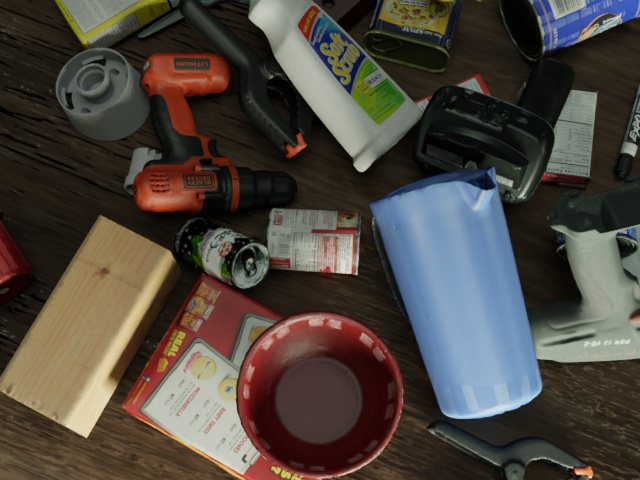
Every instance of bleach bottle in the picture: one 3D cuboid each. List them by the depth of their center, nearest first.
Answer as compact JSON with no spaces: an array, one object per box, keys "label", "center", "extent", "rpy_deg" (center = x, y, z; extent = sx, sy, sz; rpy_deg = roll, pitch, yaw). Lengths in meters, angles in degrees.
[{"label":"bleach bottle","center":[-0.002,-0.200,1.190],"extent":[0.251,0.068,0.102],"rpy_deg":[47,50,0]}]

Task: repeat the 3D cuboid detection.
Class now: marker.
[{"label":"marker","center":[0.360,-0.124,1.223],"extent":[0.020,0.020,0.121],"rpy_deg":[19,74,6]}]

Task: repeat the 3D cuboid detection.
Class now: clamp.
[{"label":"clamp","center":[0.190,0.235,1.103],"extent":[0.171,0.039,0.120],"rpy_deg":[-10,78,-7]},{"label":"clamp","center":[-0.070,-0.192,1.204],"extent":[0.164,0.036,0.210],"rpy_deg":[-2,69,-35]}]

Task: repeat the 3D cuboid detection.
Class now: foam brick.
[{"label":"foam brick","center":[0.025,-0.282,1.259],"extent":[0.053,0.051,0.078],"rpy_deg":[43,77,12]}]

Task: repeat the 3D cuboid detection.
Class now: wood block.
[{"label":"wood block","center":[-0.239,0.092,1.125],"extent":[0.091,0.090,0.206],"rpy_deg":[26,75,9]}]

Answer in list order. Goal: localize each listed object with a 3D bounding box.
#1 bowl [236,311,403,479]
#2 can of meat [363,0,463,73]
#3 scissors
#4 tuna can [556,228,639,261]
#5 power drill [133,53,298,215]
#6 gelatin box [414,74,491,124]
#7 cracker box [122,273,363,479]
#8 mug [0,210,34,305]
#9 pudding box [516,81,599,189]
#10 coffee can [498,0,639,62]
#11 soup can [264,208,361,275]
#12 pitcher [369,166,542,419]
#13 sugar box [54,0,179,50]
[{"label":"bowl","center":[-0.001,0.153,1.047],"extent":[0.162,0.055,0.162],"rpy_deg":[0,74,-1]},{"label":"can of meat","center":[0.110,-0.253,1.247],"extent":[0.102,0.057,0.084],"rpy_deg":[15,71,5]},{"label":"scissors","center":[-0.115,-0.282,1.280],"extent":[0.096,0.016,0.201],"rpy_deg":[41,77,12]},{"label":"tuna can","center":[0.298,-0.004,1.151],"extent":[0.086,0.086,0.034],"rpy_deg":[0,70,1]},{"label":"power drill","center":[-0.124,-0.117,1.194],"extent":[0.184,0.057,0.187],"rpy_deg":[-2,66,-21]},{"label":"gelatin box","center":[0.159,-0.139,1.224],"extent":[0.089,0.030,0.073],"rpy_deg":[-25,76,-6]},{"label":"cracker box","center":[-0.071,0.159,1.112],"extent":[0.214,0.072,0.164],"rpy_deg":[28,76,8]},{"label":"mug","center":[-0.371,0.032,1.153],"extent":[0.117,0.093,0.081],"rpy_deg":[-39,79,21]},{"label":"pudding box","center":[0.266,-0.119,1.213],"extent":[0.090,0.039,0.113],"rpy_deg":[9,75,4]},{"label":"coffee can","center":[0.291,-0.279,1.229],"extent":[0.140,0.103,0.103],"rpy_deg":[-24,74,-7]},{"label":"soup can","center":[-0.008,0.001,1.162],"extent":[0.102,0.068,0.068],"rpy_deg":[3,73,2]},{"label":"pitcher","center":[0.139,0.054,1.098],"extent":[0.145,0.149,0.243],"rpy_deg":[-15,92,10]},{"label":"sugar box","center":[-0.223,-0.302,1.266],"extent":[0.176,0.048,0.093],"rpy_deg":[-31,70,-8]}]
